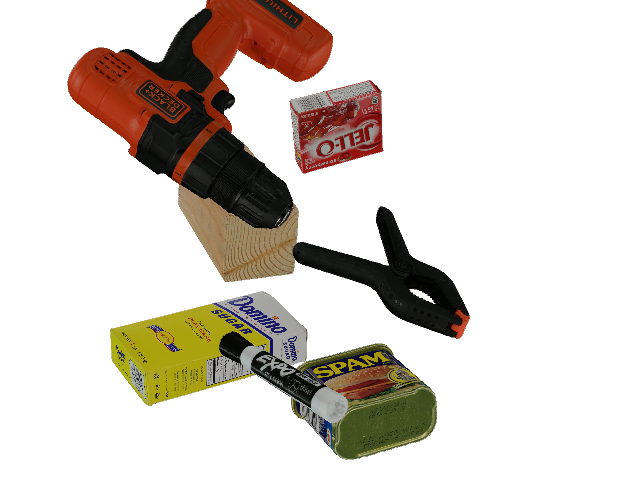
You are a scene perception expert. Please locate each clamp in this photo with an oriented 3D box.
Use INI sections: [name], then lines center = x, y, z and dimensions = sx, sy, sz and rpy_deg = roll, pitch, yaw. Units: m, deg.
[clamp]
center = 0.080, 0.042, 1.228
dimensions = 0.164, 0.036, 0.210
rpy_deg = -18, 49, -37

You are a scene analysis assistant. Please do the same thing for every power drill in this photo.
[power drill]
center = -0.066, -0.111, 0.796
dimensions = 0.187, 0.184, 0.057
rpy_deg = -52, -1, -41

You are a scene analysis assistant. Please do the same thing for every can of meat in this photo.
[can of meat]
center = 0.037, 0.137, 0.908
dimensions = 0.102, 0.057, 0.084
rpy_deg = -12, 24, -22

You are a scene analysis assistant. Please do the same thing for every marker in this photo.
[marker]
center = -0.028, 0.088, 0.707
dimensions = 0.020, 0.020, 0.121
rpy_deg = 0, 17, -42

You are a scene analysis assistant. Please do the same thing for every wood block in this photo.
[wood block]
center = -0.106, -0.040, 1.320
dimensions = 0.090, 0.090, 0.206
rpy_deg = -7, 29, -21

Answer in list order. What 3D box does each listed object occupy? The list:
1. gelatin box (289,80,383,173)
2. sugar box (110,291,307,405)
[gelatin box]
center = 0.017, -0.112, 1.056
dimensions = 0.089, 0.073, 0.030
rpy_deg = -15, 43, -12
[sugar box]
center = -0.111, 0.104, 1.069
dimensions = 0.175, 0.048, 0.093
rpy_deg = -16, 33, -27
